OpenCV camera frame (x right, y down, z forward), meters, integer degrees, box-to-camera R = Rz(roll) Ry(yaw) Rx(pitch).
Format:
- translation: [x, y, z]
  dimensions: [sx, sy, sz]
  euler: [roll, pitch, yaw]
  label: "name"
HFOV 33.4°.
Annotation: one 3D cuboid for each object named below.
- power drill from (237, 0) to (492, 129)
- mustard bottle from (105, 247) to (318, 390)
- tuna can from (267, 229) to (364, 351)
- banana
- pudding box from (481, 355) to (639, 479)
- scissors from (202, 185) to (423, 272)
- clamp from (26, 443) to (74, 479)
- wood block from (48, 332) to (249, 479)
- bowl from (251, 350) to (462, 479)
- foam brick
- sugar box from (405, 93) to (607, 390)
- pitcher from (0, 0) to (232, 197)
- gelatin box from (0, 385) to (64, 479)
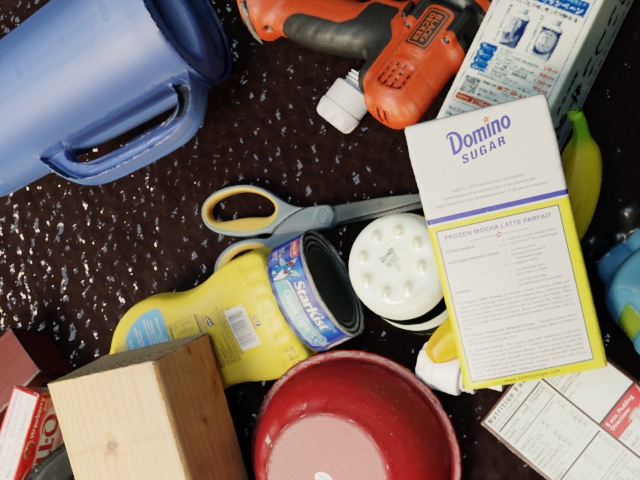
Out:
- translation: [0.045, -0.187, 0.808]
  dimensions: [0.188, 0.057, 0.184]
  euler: [28, 72, 30]
  label: "power drill"
- translation: [-0.103, 0.084, 0.829]
  dimensions: [0.192, 0.058, 0.096]
  euler: [-24, 94, 18]
  label: "mustard bottle"
- translation: [-0.003, 0.037, 0.782]
  dimensions: [0.034, 0.086, 0.086]
  euler: [-27, 71, 18]
  label: "tuna can"
- translation: [0.143, 0.006, 0.738]
  dimensions: [0.198, 0.069, 0.037]
  euler: [-62, 28, 9]
  label: "banana"
- translation: [0.179, 0.124, 0.713]
  dimensions: [0.114, 0.039, 0.090]
  euler: [40, 97, 27]
  label: "pudding box"
- translation: [-0.005, 0.001, 0.829]
  dimensions: [0.202, 0.016, 0.096]
  euler: [7, 85, 24]
  label: "scissors"
- translation: [-0.188, 0.240, 0.827]
  dimensions: [0.164, 0.036, 0.210]
  euler: [31, 72, -18]
  label: "clamp"
- translation: [-0.108, 0.182, 0.765]
  dimensions: [0.091, 0.090, 0.206]
  euler: [-14, 93, 20]
  label: "wood block"
- translation: [0.014, 0.161, 0.749]
  dimensions: [0.162, 0.055, 0.162]
  euler: [1, 94, 22]
  label: "bowl"
- translation: [-0.256, 0.119, 0.894]
  dimensions: [0.078, 0.053, 0.051]
  euler: [-46, 67, 10]
  label: "foam brick"
- translation: [0.120, 0.002, 0.687]
  dimensions: [0.093, 0.048, 0.176]
  euler: [-12, 90, 12]
  label: "sugar box"
- translation: [-0.200, -0.125, 0.878]
  dimensions: [0.243, 0.149, 0.145]
  euler: [-28, 112, 20]
  label: "pitcher"
- translation: [-0.226, 0.164, 0.860]
  dimensions: [0.030, 0.073, 0.089]
  euler: [15, 87, 25]
  label: "gelatin box"
